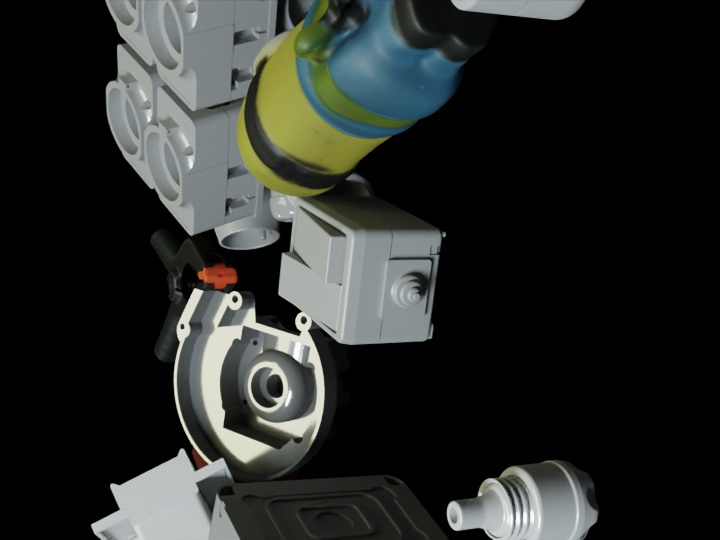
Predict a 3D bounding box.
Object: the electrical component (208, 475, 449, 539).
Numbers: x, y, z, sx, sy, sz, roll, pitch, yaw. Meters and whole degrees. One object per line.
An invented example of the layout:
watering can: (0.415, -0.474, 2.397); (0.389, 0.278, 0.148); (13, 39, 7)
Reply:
electrical component: (-0.018, 0.153, 0.558); (0.078, 0.113, 0.057); (45, 127, 56)

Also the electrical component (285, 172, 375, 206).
electrical component: (-0.021, -0.049, 0.636); (0.055, 0.045, 0.045); (-125, 42, -50)

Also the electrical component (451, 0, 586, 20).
electrical component: (0.063, -0.150, 0.438); (0.053, 0.059, 0.095); (123, 139, -49)

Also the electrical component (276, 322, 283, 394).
electrical component: (-0.066, 0.066, 0.733); (0.045, 0.045, 0.055); (117, 144, -44)

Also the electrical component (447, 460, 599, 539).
electrical component: (0.065, 0.097, 0.439); (0.035, 0.061, 0.035); (179, 90, -64)

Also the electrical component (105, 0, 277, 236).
electrical component: (-0.110, -0.126, 0.673); (0.105, 0.060, 0.186); (46, 143, 34)

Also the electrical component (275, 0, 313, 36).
electrical component: (-0.042, -0.158, 0.678); (0.077, 0.043, 0.079); (-132, 46, -54)

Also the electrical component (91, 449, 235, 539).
electrical component: (-0.103, 0.159, 0.638); (0.063, 0.079, 0.121); (60, 168, 22)

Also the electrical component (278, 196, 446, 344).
electrical component: (0.000, 0.000, 0.573); (0.096, 0.061, 0.061); (-146, 59, -60)

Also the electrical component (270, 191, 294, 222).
electrical component: (-0.040, -0.062, 0.688); (0.035, 0.035, 0.061); (173, 98, -64)

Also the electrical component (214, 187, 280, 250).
electrical component: (-0.090, -0.052, 0.783); (0.079, 0.043, 0.077); (141, 124, -59)
